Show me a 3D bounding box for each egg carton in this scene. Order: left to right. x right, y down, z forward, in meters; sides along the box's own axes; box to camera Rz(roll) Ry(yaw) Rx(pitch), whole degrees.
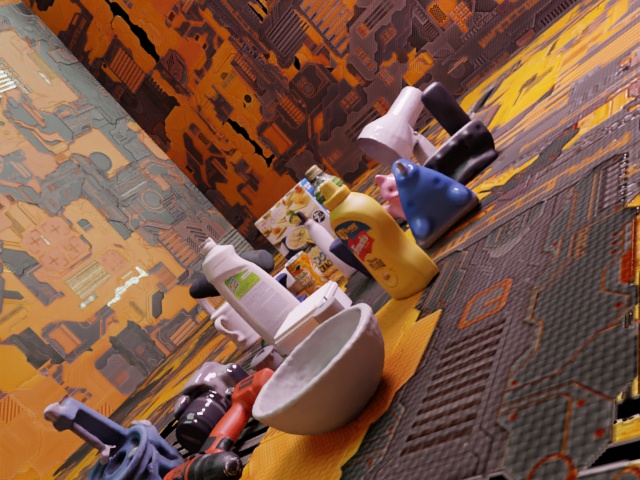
[{"bbox_3d":[-0.094,0.124,1.552,0.150,0.069,0.107,-40,6,20],"label":"egg carton"}]

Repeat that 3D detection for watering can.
[{"bbox_3d":[-0.221,0.173,1.420,0.101,0.194,0.173,-42,6,1],"label":"watering can"}]

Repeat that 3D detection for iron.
[{"bbox_3d":[0.167,-0.085,0.962,0.118,0.141,0.258,-41,6,9],"label":"iron"}]

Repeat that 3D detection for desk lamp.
[{"bbox_3d":[0.216,-0.218,1.263,0.203,0.213,0.118,-44,6,-12],"label":"desk lamp"}]

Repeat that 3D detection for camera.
[{"bbox_3d":[-0.188,0.272,0.917,0.143,0.101,0.137,-39,7,29],"label":"camera"}]

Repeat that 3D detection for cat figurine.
[{"bbox_3d":[0.151,-0.088,1.220,0.127,0.118,0.067,-40,7,25],"label":"cat figurine"}]

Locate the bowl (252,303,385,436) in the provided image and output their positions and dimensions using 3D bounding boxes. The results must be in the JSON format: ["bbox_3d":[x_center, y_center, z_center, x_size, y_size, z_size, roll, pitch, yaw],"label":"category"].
[{"bbox_3d":[0.012,0.149,0.605,0.167,0.075,0.167,-42,6,6],"label":"bowl"}]

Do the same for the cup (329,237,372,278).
[{"bbox_3d":[0.086,0.013,1.021,0.117,0.095,0.092,-37,8,42],"label":"cup"}]

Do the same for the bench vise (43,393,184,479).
[{"bbox_3d":[-0.317,0.316,0.863,0.122,0.220,0.207,-44,6,-17],"label":"bench vise"}]

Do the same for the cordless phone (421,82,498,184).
[{"bbox_3d":[0.238,-0.199,1.111,0.147,0.185,0.094,-42,6,5],"label":"cordless phone"}]

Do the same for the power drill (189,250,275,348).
[{"bbox_3d":[-0.155,0.128,1.233,0.229,0.208,0.076,-39,7,32],"label":"power drill"}]

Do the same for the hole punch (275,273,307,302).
[{"bbox_3d":[-0.100,0.145,1.326,0.101,0.091,0.109,-39,6,27],"label":"hole punch"}]

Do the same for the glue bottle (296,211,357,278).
[{"bbox_3d":[0.011,0.004,1.201,0.037,0.173,0.078,-42,6,1],"label":"glue bottle"}]
